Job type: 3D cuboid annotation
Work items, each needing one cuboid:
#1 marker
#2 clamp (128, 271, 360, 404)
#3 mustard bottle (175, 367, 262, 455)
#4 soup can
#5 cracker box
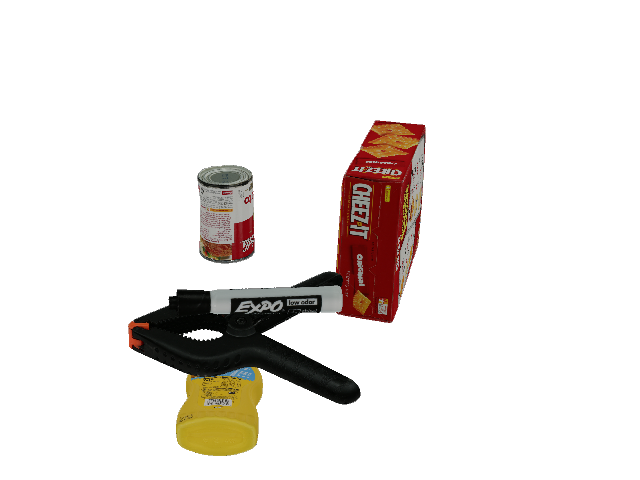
[{"bbox_3d":[-0.045,0.042,0.745,0.121,0.020,0.020,-1,0,-11],"label":"marker"},{"bbox_3d":[-0.066,0.091,0.962,0.209,0.036,0.164,-4,37,-11],"label":"clamp"},{"bbox_3d":[-0.121,0.189,1.326,0.096,0.058,0.191,0,26,1],"label":"mustard bottle"},{"bbox_3d":[-0.114,-0.033,1.289,0.068,0.102,0.068,0,26,0],"label":"soup can"},{"bbox_3d":[0.069,-0.028,1.205,0.072,0.164,0.213,7,23,10],"label":"cracker box"}]
